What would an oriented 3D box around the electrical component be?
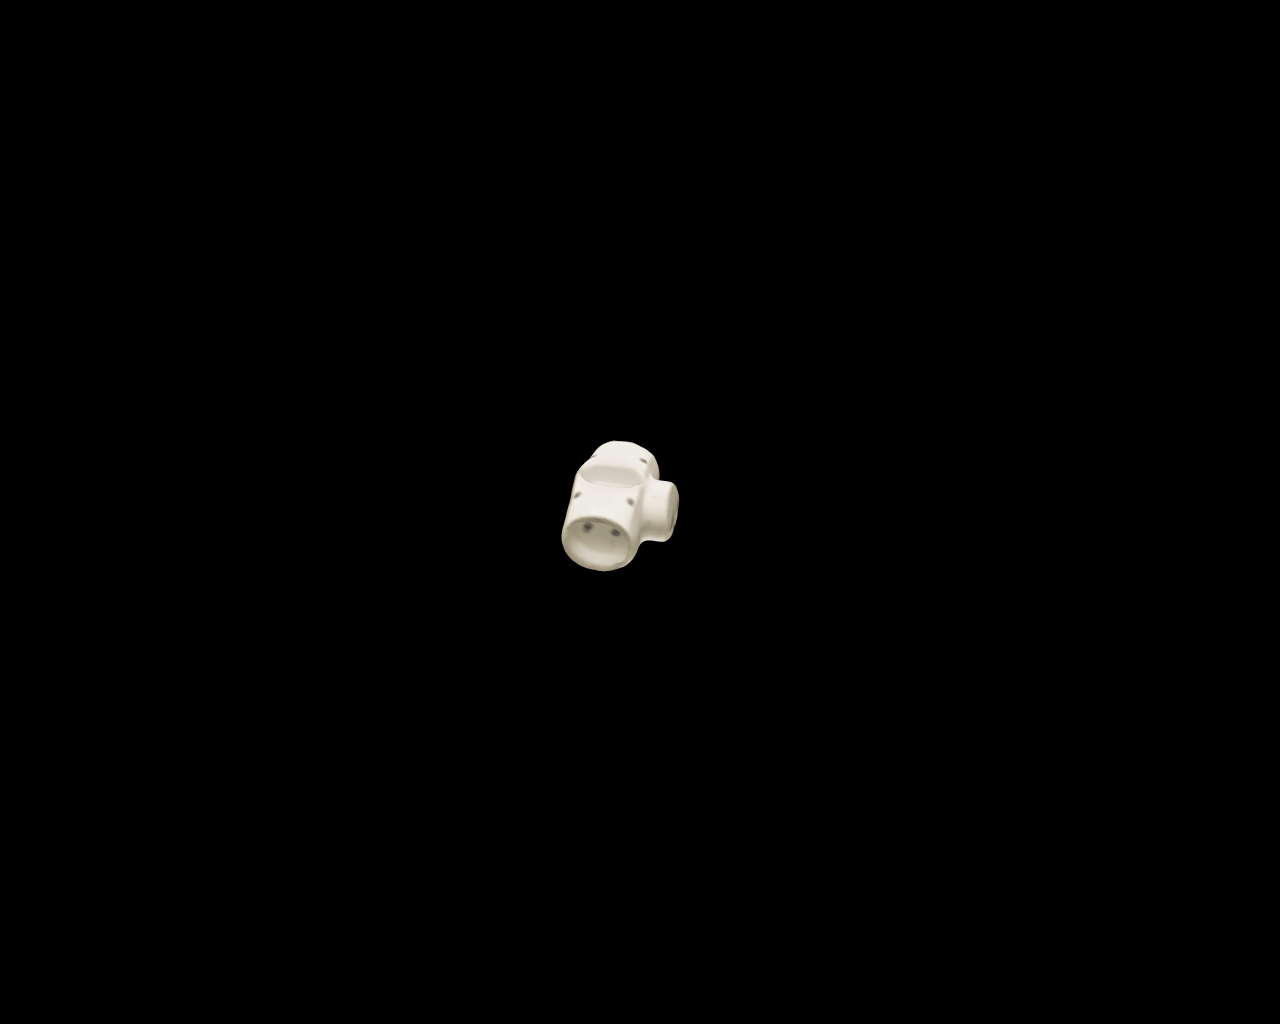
[{"bbox_3d":[0.001,-0.003,0.650,0.079,0.043,0.077,8,40,10],"label":"electrical component"}]
